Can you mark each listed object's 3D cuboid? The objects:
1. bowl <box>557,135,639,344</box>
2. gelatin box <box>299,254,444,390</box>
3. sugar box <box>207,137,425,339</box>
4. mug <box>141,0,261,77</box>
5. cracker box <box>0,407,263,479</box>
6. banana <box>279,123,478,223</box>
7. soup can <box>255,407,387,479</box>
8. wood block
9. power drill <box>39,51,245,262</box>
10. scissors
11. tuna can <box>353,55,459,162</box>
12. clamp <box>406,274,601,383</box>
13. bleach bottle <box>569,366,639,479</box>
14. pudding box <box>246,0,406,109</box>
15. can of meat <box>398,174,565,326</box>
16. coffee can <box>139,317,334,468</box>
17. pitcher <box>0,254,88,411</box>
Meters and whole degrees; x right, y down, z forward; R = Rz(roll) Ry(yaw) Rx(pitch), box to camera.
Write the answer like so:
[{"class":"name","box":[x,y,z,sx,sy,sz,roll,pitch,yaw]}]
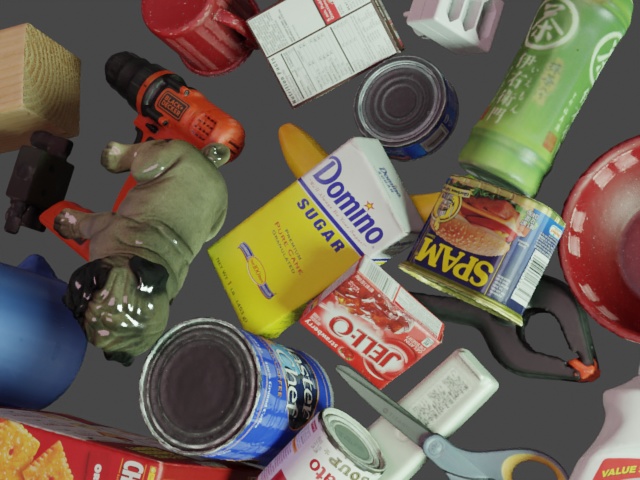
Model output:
[{"class":"bowl","box":[0.259,0.003,0.778,0.162,0.055,0.162,-7,73,22]},{"class":"gelatin box","box":[0.041,0.066,0.835,0.089,0.030,0.073,42,123,-9]},{"class":"sugar box","box":[-0.006,0.001,0.877,0.176,0.048,0.093,-38,71,30]},{"class":"mug","box":[-0.103,-0.205,0.987,0.117,0.081,0.093,29,88,28]},{"class":"cracker box","box":[-0.179,0.190,0.862,0.214,0.164,0.072,9,81,27]},{"class":"banana","box":[0.039,-0.044,0.900,0.198,0.037,0.069,19,89,30]},{"class":"soup can","box":[-0.006,0.186,0.812,0.102,0.068,0.068,-49,62,14]},{"class":"wood block","box":[-0.353,-0.139,1.077,0.206,0.090,0.090,-9,72,22]},{"class":"power drill","box":[-0.179,-0.073,0.997,0.185,0.057,0.187,36,93,34]},{"class":"scissors","box":[0.107,0.150,0.799,0.096,0.016,0.202,-37,80,4]},{"class":"tuna can","box":[0.072,-0.112,0.907,0.086,0.033,0.086,-7,72,22]},{"class":"clamp","box":[0.140,0.056,0.828,0.120,0.039,0.172,-47,58,18]},{"class":"bleach bottle","box":[0.204,0.198,0.745,0.103,0.068,0.251,12,78,25]},{"class":"pudding box","box":[0.005,-0.179,0.933,0.114,0.039,0.090,-25,101,18]},{"class":"can of meat","box":[0.121,0.005,0.793,0.102,0.057,0.084,25,86,44]},{"class":"coffee can","box":[-0.062,0.124,0.841,0.103,0.140,0.103,-7,73,22]},{"class":"pitcher","box":[-0.326,0.077,0.916,0.145,0.242,0.149,-45,57,10]}]
